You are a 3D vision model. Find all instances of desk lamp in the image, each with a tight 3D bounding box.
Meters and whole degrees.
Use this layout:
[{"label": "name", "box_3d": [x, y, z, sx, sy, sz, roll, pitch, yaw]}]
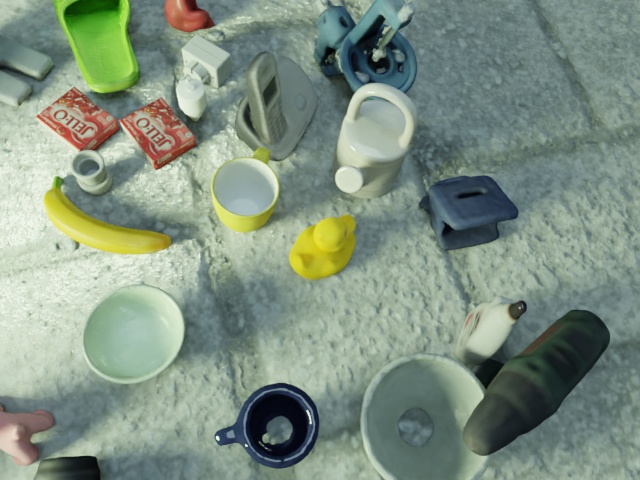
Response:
[{"label": "desk lamp", "box_3d": [-0.505, -0.315, 0.777, 0.203, 0.213, 0.118, 22, 67, 3]}]

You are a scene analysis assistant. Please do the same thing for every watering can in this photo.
[{"label": "watering can", "box_3d": [0.076, -0.136, 0.785, 0.101, 0.194, 0.173, 8, 67, -3]}]

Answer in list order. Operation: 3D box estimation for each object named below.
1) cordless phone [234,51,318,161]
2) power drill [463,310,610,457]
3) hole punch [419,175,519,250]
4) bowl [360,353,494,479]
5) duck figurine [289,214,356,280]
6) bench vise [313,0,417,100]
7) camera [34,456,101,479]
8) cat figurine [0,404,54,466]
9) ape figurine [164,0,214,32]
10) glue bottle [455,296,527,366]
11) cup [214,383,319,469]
[{"label": "cordless phone", "box_3d": [-0.059, -0.213, 0.805, 0.094, 0.185, 0.148, 24, 67, 4]}, {"label": "power drill", "box_3d": [0.225, 0.175, 0.668, 0.230, 0.208, 0.075, -35, 75, -19]}, {"label": "hole punch", "box_3d": [0.211, -0.049, 0.822, 0.109, 0.091, 0.101, -12, 70, -11]}, {"label": "bowl", "box_3d": [0.126, 0.228, 0.706, 0.167, 0.075, 0.167, 3, 67, -6]}, {"label": "duck figurine", "box_3d": [0.007, 0.003, 0.778, 0.105, 0.086, 0.077, -34, 75, -18]}, {"label": "bench vise", "box_3d": [0.059, -0.290, 0.833, 0.207, 0.220, 0.122, 34, 68, 8]}, {"label": "camera", "box_3d": [-0.259, 0.304, 0.613, 0.143, 0.101, 0.137, -2, 68, -8]}, {"label": "cat figurine", "box_3d": [-0.379, 0.204, 0.630, 0.128, 0.118, 0.067, 12, 67, -2]}, {"label": "ape figurine", "box_3d": [-0.210, -0.381, 0.907, 0.076, 0.092, 0.078, -8, 69, -10]}, {"label": "glue bottle", "box_3d": [0.218, 0.104, 0.715, 0.037, 0.173, 0.078, 21, 67, 3]}, {"label": "cup", "box_3d": [-0.063, 0.224, 0.674, 0.118, 0.095, 0.091, -10, 69, -11]}]
